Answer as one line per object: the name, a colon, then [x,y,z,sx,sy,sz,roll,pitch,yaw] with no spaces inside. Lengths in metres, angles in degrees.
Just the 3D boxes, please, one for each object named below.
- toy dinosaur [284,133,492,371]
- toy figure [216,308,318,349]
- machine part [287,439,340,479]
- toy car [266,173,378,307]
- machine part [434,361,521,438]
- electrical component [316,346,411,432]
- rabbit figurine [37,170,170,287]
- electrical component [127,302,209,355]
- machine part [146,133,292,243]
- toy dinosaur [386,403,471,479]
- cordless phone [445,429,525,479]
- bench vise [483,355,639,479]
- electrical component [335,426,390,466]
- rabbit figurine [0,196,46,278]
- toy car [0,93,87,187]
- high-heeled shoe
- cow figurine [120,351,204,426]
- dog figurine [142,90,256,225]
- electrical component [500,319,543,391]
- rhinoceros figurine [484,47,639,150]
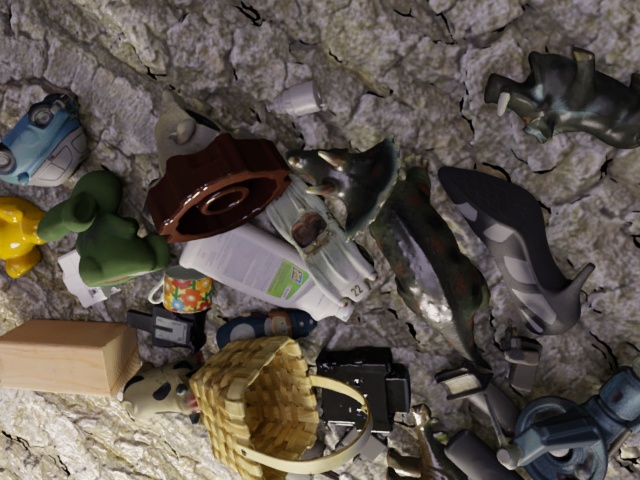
toy dinosaur: [0.123,0.024,0.651,0.131,0.192,0.404,-34,94,22]
toy figure: [-0.079,0.137,0.805,0.155,0.058,0.064,-15,112,17]
machine part: [-0.081,0.322,0.847,0.243,0.079,0.079,21,109,8]
toy car: [-0.001,-0.002,0.720,0.073,0.056,0.202,-43,68,14]
machine part: [0.231,0.223,0.750,0.139,0.039,0.084,40,136,-4]
electrical component: [0.066,0.218,0.791,0.134,0.058,0.114,-4,106,16]
rabbit figurine: [-0.328,-0.019,0.791,0.121,0.159,0.170,-20,84,28]
electrical component: [-0.240,0.131,0.850,0.119,0.048,0.074,8,107,13]
machine part: [-0.124,-0.061,0.663,0.179,0.179,0.056,-33,76,20]
toy dinosaur: [0.219,0.433,0.789,0.199,0.105,0.470,-14,106,14]
cordless phone: [0.217,0.353,0.701,0.184,0.088,0.146,43,99,9]
bench vise: [0.309,0.229,0.646,0.223,0.240,0.129,-53,46,36]
electrical component: [0.069,0.307,0.833,0.063,0.021,0.094,38,111,2]
rabbit figurine: [-0.516,-0.014,0.815,0.122,0.173,0.162,-39,97,24]
toy car: [-0.405,-0.136,0.799,0.161,0.109,0.102,-41,115,9]
high-heeled shoe: [0.237,0.016,0.701,0.249,0.086,0.145,42,143,19]
cow figurine: [-0.222,0.231,0.832,0.195,0.127,0.085,-15,104,20]
dog figurine: [-0.190,-0.084,0.717,0.121,0.172,0.190,38,104,11]
electrical component: [0.260,0.151,0.703,0.045,0.102,0.078,16,99,14]
rhinoceros figurine: [0.290,-0.163,0.624,0.190,0.073,0.112,19,120,7]
